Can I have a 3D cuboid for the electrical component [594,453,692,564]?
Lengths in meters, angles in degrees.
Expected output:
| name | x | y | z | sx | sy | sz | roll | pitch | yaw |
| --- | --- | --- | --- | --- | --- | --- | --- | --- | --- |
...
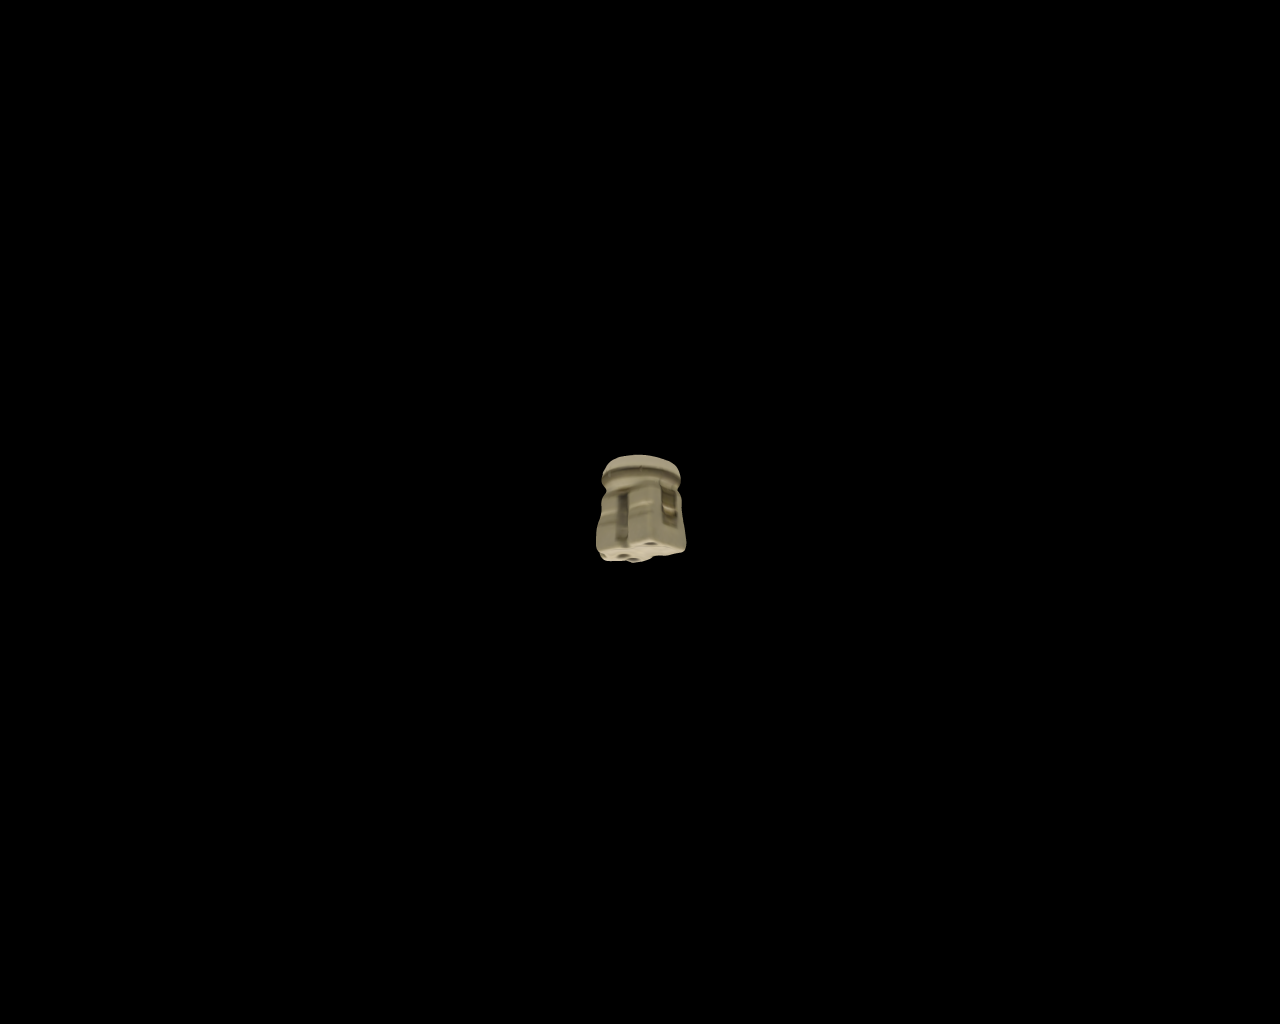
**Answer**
| name | x | y | z | sx | sy | sz | roll | pitch | yaw |
| --- | --- | --- | --- | --- | --- | --- | --- | --- | --- |
| electrical component | 0.001 | -0.003 | 0.650 | 0.066 | 0.055 | 0.048 | -13 | -22 | 36 |
